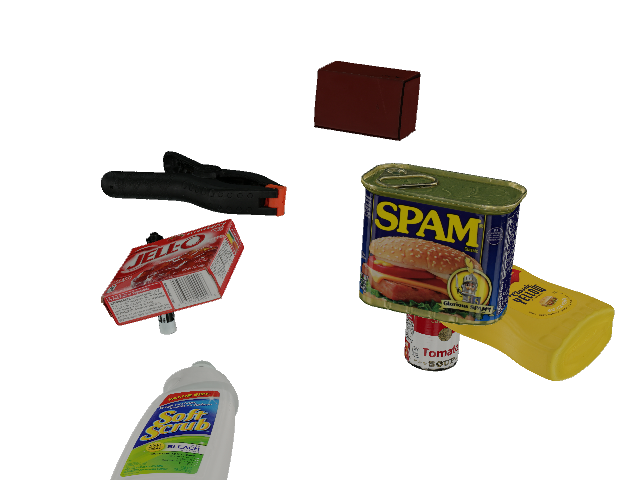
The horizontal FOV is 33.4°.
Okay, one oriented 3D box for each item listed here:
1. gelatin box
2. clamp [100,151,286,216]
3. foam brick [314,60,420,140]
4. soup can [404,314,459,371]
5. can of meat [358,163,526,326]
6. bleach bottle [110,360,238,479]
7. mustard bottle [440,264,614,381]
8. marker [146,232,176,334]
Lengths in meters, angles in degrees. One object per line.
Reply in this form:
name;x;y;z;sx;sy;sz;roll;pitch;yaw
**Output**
gelatin box;-0.107;0.022;0.779;0.089;0.030;0.073;-15;25;19
clamp;-0.117;-0.050;1.004;0.172;0.039;0.120;13;26;31
foam brick;0.039;-0.119;0.902;0.078;0.051;0.053;11;20;18
soup can;0.138;0.100;1.307;0.068;0.102;0.068;1;24;-1
can of meat;0.075;0.003;0.687;0.102;0.084;0.057;11;23;21
bleach bottle;-0.131;0.183;0.980;0.102;0.068;0.251;-1;22;2
mustard bottle;0.159;0.056;0.962;0.096;0.058;0.192;-29;39;-36
marker;-0.177;0.048;1.188;0.020;0.121;0.020;-4;23;2
